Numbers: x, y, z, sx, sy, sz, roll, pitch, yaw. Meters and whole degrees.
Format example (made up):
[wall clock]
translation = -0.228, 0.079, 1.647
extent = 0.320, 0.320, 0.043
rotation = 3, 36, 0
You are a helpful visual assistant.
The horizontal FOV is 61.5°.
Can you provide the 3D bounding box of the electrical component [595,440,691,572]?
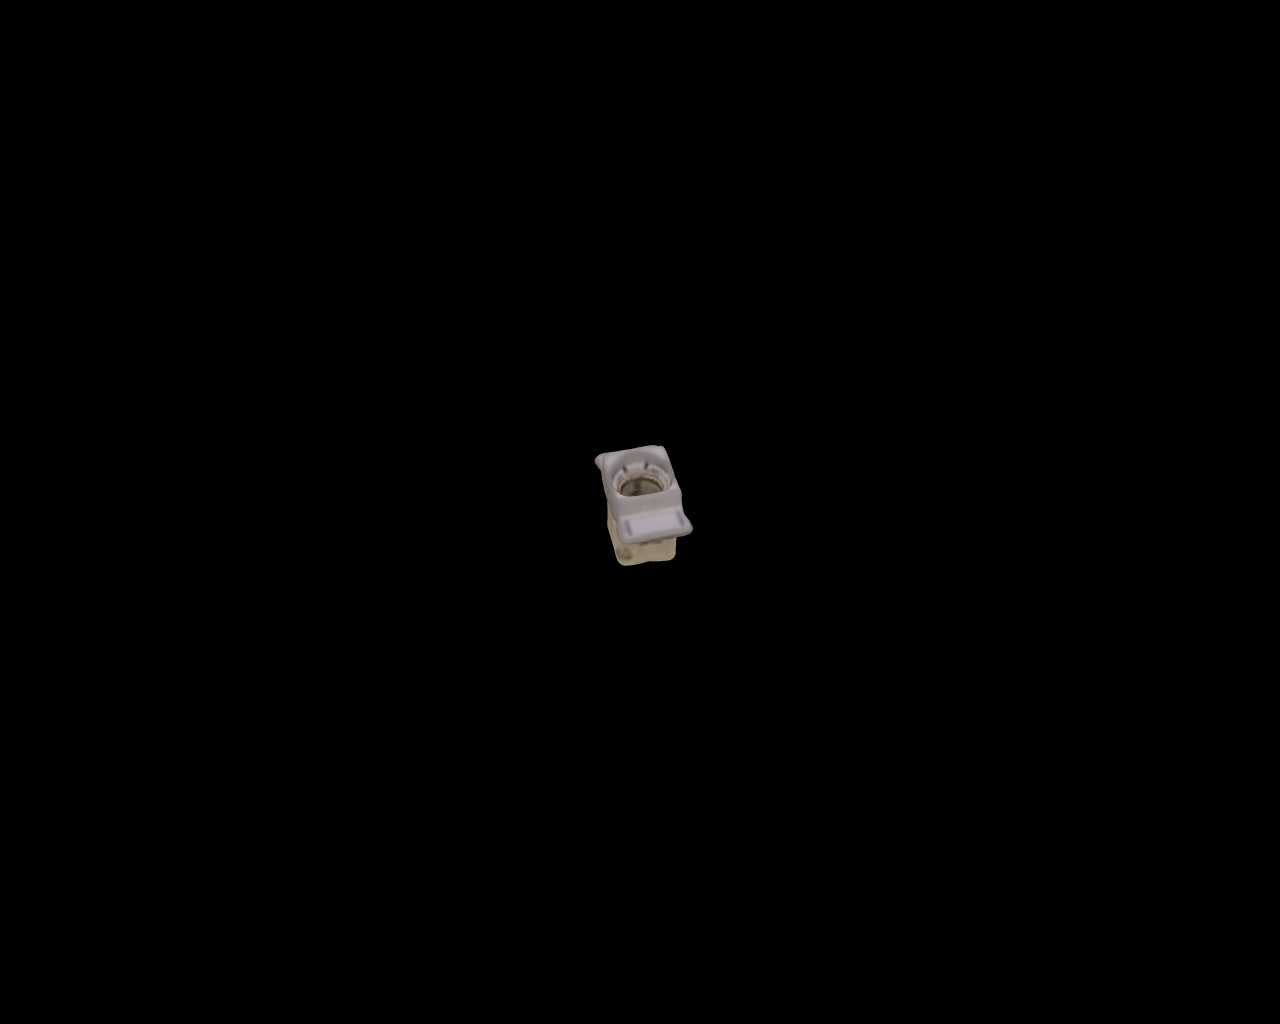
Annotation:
[electrical component]
translation = 0.001, -0.003, 0.650
extent = 0.042, 0.063, 0.081
rotation = -8, 44, -8
